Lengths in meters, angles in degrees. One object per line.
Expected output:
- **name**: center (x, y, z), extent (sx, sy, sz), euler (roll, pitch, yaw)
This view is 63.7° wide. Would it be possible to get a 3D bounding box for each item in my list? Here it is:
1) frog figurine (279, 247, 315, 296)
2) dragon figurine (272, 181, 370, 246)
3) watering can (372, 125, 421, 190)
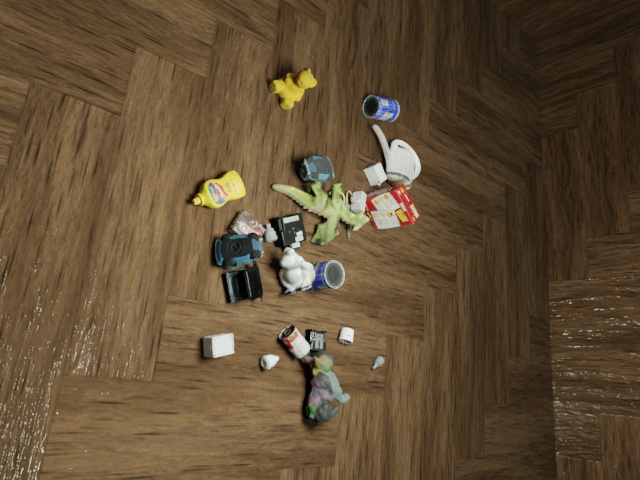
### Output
- **frog figurine**: center (-0.091, 0.100, 1.817), extent (0.136, 0.159, 0.124), euler (-18, 2, 42)
- **dragon figurine**: center (0.006, -0.100, 1.983), extent (0.411, 0.243, 0.122), euler (-2, -2, -26)
- **watering can**: center (0.338, -0.361, 2.330), extent (0.344, 0.228, 0.103), euler (26, -25, -36)
